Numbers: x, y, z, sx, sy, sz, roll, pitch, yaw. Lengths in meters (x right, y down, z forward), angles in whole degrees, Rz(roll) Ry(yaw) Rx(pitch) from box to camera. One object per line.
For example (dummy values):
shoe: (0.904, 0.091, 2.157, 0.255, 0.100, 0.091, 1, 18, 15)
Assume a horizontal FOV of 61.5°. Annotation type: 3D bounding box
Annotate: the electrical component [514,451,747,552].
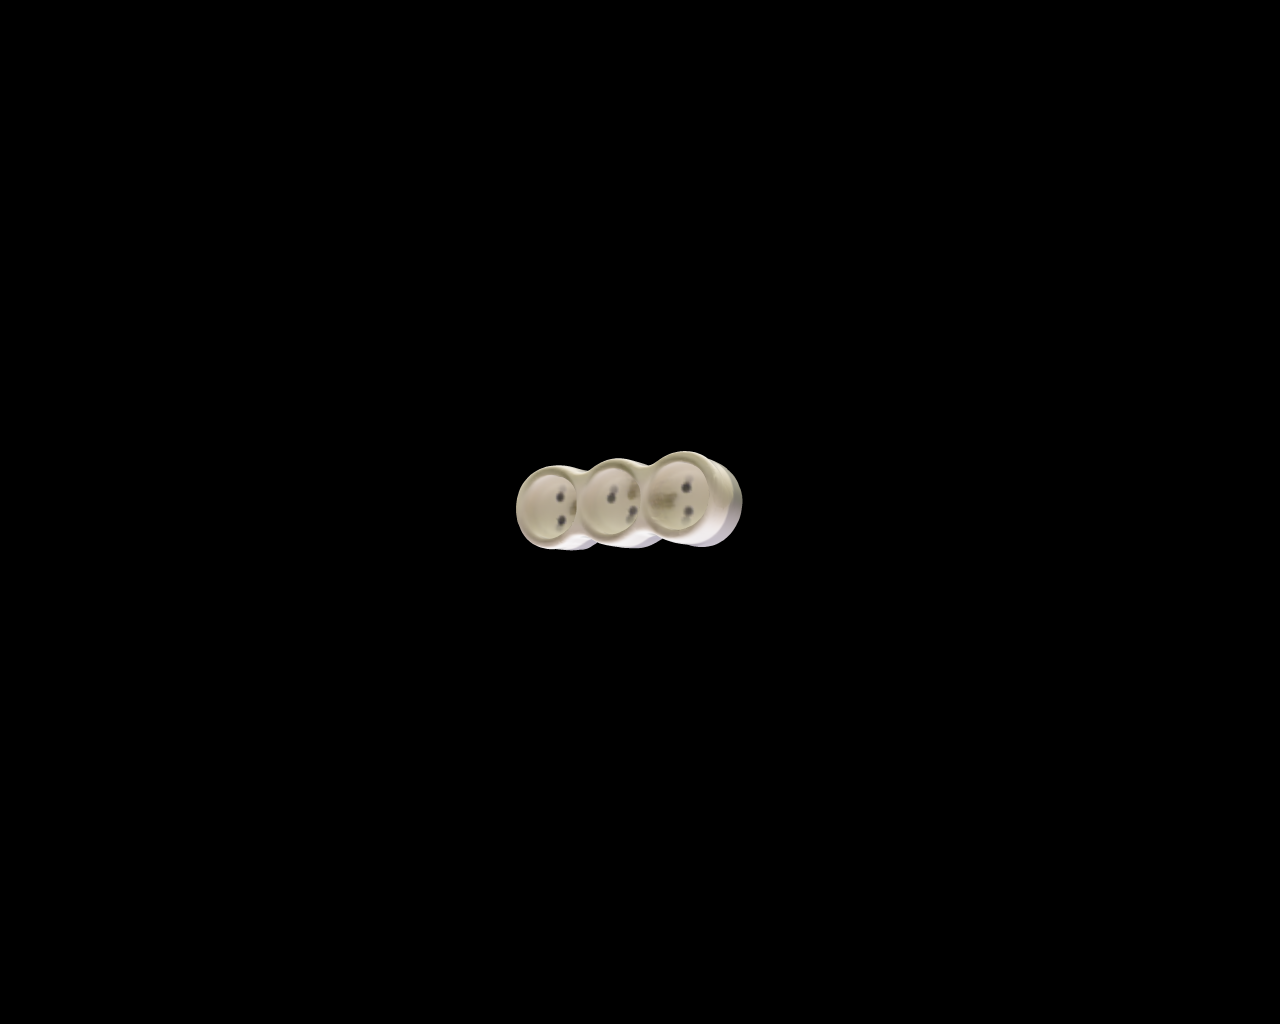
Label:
electrical component: (0.001, -0.003, 0.650, 0.138, 0.052, 0.074, -4, -7, 29)
